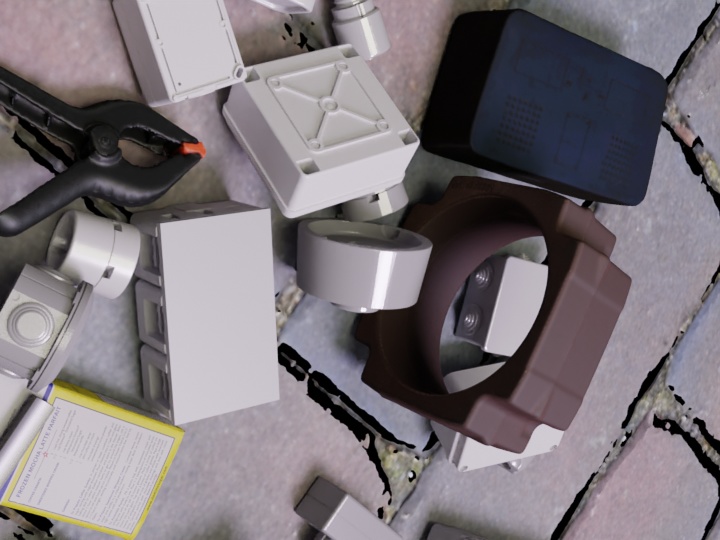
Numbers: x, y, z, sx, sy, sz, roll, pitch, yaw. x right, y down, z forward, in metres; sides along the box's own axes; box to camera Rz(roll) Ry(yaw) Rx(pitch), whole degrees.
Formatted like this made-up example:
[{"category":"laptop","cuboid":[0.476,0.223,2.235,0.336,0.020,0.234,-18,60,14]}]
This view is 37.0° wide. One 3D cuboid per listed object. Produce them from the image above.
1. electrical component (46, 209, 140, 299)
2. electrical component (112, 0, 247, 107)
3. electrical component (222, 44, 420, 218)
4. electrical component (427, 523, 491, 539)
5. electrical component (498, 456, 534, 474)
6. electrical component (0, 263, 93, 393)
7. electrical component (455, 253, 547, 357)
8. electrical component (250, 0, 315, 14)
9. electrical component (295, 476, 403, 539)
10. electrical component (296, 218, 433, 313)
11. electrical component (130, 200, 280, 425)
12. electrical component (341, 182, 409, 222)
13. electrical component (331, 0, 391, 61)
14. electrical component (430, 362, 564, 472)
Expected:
[{"category":"electrical component","cuboid":[-0.189,-0.012,0.757,0.047,0.055,0.055,20,89,-32]},{"category":"electrical component","cuboid":[-0.132,-0.169,0.762,0.062,0.061,0.096,-24,105,-28]},{"category":"electrical component","cuboid":[-0.030,-0.106,0.811,0.109,0.056,0.108,-20,66,-30]},{"category":"electrical component","cuboid":[0.129,0.320,1.043,0.186,0.060,0.105,26,85,-35]},{"category":"electrical component","cuboid":[0.155,0.162,1.037,0.062,0.043,0.043,-47,122,-19]},{"category":"electrical component","cuboid":[-0.214,0.036,0.711,0.051,0.080,0.080,28,83,-17]},{"category":"electrical component","cuboid":[0.142,0.033,0.997,0.100,0.048,0.099,13,93,-36]},{"category":"electrical component","cuboid":[-0.074,-0.233,0.788,0.095,0.054,0.059,16,91,-36]},{"category":"electrical component","cuboid":[-0.020,0.236,0.930,0.083,0.047,0.075,45,74,-32]},{"category":"electrical component","cuboid":[0.000,0.000,0.860,0.108,0.108,0.060,-1,106,-34]},{"category":"electrical component","cuboid":[-0.117,0.028,0.809,0.089,0.062,0.150,-10,106,-33]},{"category":"electrical component","cuboid":[0.007,-0.071,0.879,0.055,0.055,0.047,-27,111,-27]},{"category":"electrical component","cuboid":[-0.004,-0.201,0.852,0.040,0.040,0.078,-31,115,-26]},{"category":"electrical component","cuboid":[0.129,0.130,0.976,0.113,0.057,0.078,-9,134,-21]}]
